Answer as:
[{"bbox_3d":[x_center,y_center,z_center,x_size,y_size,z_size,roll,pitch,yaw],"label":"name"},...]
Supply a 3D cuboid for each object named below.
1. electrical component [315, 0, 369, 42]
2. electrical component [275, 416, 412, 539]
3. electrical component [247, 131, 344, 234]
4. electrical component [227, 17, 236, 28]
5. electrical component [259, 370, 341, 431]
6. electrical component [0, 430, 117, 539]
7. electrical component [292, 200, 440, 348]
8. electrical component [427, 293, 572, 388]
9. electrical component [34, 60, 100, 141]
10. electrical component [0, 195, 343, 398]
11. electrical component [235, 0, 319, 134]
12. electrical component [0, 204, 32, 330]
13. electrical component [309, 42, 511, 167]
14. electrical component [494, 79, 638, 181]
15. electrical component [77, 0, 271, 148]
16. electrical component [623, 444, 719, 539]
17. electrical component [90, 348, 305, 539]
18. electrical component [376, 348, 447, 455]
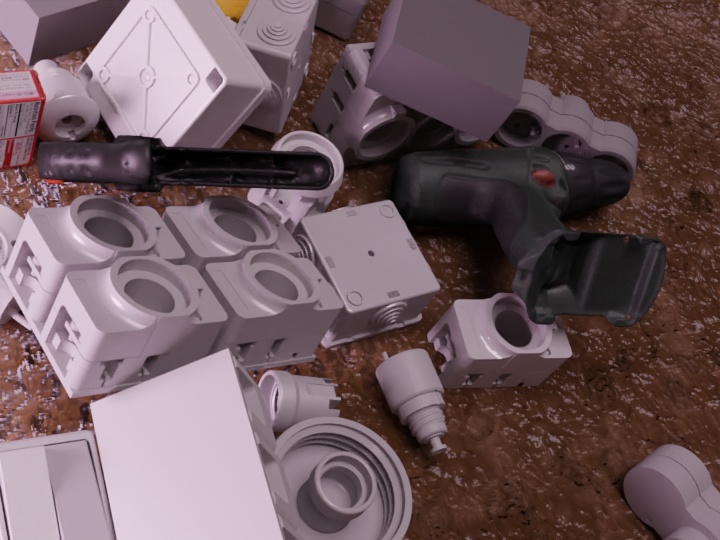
[{"bbox_3d":[-0.036,-0.259,0.947,0.096,0.061,0.061,23,51,-10],"label":"electrical component"},{"bbox_3d":[-0.019,0.144,0.675,0.108,0.060,0.108,13,53,-18],"label":"electrical component"},{"bbox_3d":[-0.046,-0.068,0.812,0.058,0.057,0.078,39,50,3],"label":"electrical component"},{"bbox_3d":[-0.118,-0.167,0.857,0.040,0.040,0.078,26,50,-7],"label":"electrical component"},{"bbox_3d":[-0.041,0.088,0.718,0.046,0.040,0.040,7,55,-29],"label":"electrical component"},{"bbox_3d":[-0.174,0.144,0.600,0.062,0.061,0.096,-5,60,-29],"label":"electrical component"},{"bbox_3d":[0.000,0.000,0.793,0.100,0.048,0.099,-14,64,-33],"label":"electrical component"},{"bbox_3d":[0.106,0.053,0.802,0.089,0.055,0.050,1,57,-25],"label":"electrical component"},{"bbox_3d":[-0.219,-0.125,0.778,0.048,0.048,0.062,-10,56,-31],"label":"electrical component"},{"bbox_3d":[-0.112,0.010,0.681,0.186,0.060,0.105,-4,46,-45],"label":"electrical component"},{"bbox_3d":[-0.069,-0.167,0.844,0.048,0.099,0.099,17,51,1],"label":"electrical component"},{"bbox_3d":[-0.231,0.008,0.678,0.079,0.044,0.077,36,50,0],"label":"electrical component"},{"bbox_3d":[0.049,-0.138,0.885,0.150,0.089,0.061,-13,64,-32],"label":"electrical component"},{"bbox_3d":[0.188,-0.132,0.973,0.138,0.052,0.073,24,50,-8],"label":"electrical component"},{"bbox_3d":[-0.136,-0.137,0.779,0.056,0.109,0.108,-7,58,-57],"label":"electrical component"},{"bbox_3d":[0.239,0.198,0.767,0.074,0.052,0.138,-26,71,-37],"label":"electrical component"},{"bbox_3d":[-0.087,0.135,0.610,0.089,0.061,0.150,-22,59,2],"label":"electrical component"},{"bbox_3d":[0.040,0.092,0.754,0.040,0.040,0.078,-8,62,-30],"label":"electrical component"}]
